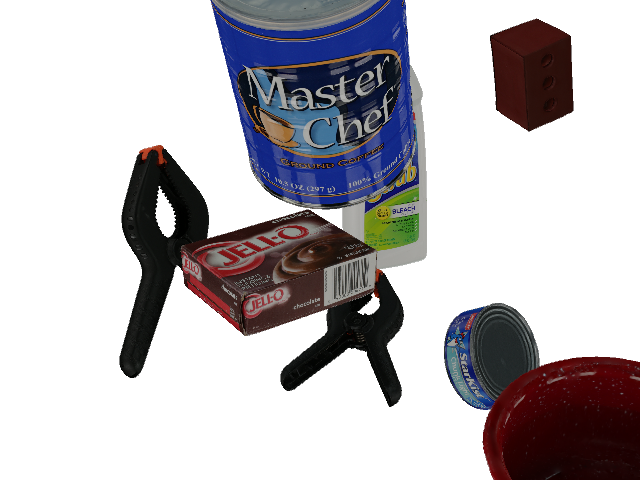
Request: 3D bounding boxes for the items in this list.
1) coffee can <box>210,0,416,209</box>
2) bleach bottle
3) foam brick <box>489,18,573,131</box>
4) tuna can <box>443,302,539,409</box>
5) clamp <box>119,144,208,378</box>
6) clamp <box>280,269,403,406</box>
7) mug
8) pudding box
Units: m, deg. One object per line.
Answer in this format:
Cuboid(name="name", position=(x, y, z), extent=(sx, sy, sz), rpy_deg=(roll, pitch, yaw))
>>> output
Cuboid(name="coffee can", position=(-0.001, -0.101, 0.590), extent=(0.103, 0.102, 0.140), rpy_deg=(0, -38, 9))
Cuboid(name="bleach bottle", position=(0.066, -0.095, 1.181), extent=(0.102, 0.251, 0.068), rpy_deg=(-10, 24, -12))
Cuboid(name="foam brick", position=(0.189, -0.149, 0.953), extent=(0.053, 0.078, 0.051), rpy_deg=(-24, 37, -15))
Cuboid(name="tuna can", position=(0.142, 0.097, 0.884), extent=(0.085, 0.086, 0.034), rpy_deg=(0, -13, -42))
Cuboid(name="clamp", position=(-0.132, 0.014, 1.018), extent=(0.036, 0.210, 0.164), rpy_deg=(-7, 0, 44))
Cuboid(name="clamp", position=(0.046, 0.098, 1.072), extent=(0.120, 0.039, 0.171), rpy_deg=(17, 50, 19))
Cuboid(name="mug", position=(0.114, 0.104, 0.381), extent=(0.117, 0.081, 0.093), rpy_deg=(5, 37, 8))
Cuboid(name="pudding box", position=(-0.030, 0.020, 0.759), extent=(0.113, 0.039, 0.090), rpy_deg=(-15, 30, -31))
